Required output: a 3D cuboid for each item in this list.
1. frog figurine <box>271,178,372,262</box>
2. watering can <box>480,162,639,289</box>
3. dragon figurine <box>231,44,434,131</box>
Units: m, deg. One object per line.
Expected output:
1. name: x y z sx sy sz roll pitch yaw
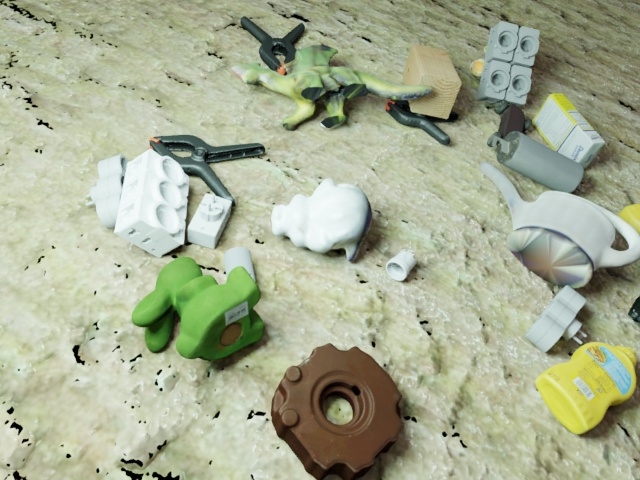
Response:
1. frog figurine: 0.003 -0.044 0.877 0.159 0.121 0.140 18 68 -15
2. watering can: 0.429 -0.035 0.990 0.351 0.101 0.228 30 48 27
3. dragon figurine: 0.017 -0.362 1.118 0.411 0.119 0.248 -8 53 -9
